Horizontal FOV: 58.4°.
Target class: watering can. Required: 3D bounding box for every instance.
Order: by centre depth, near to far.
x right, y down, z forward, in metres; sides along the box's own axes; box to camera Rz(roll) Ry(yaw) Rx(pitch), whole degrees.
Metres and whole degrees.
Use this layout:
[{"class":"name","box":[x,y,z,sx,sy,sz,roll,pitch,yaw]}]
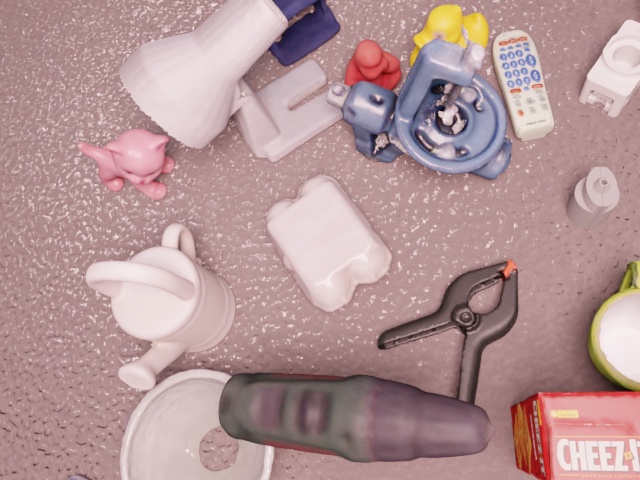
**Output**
[{"class":"watering can","box":[-0.168,0.066,0.608,0.101,0.194,0.173,-18,69,7]}]

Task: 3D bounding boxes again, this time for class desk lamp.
[{"class":"desk lamp","box":[-0.092,-0.181,0.660,0.203,0.214,0.117,-33,68,1]}]

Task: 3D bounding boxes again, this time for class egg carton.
[{"class":"egg carton","box":[0.006,0.002,0.657,0.107,0.069,0.150,-36,69,-1]}]

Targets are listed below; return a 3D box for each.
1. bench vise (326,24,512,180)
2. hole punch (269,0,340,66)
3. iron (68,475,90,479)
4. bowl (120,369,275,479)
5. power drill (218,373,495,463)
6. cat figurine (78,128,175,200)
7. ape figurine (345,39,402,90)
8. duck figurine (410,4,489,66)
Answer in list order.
[{"class":"bench vise","box":[0.099,-0.134,0.600,0.207,0.220,0.121,0,73,13]},{"class":"hole punch","box":[-0.043,-0.305,0.755,0.108,0.091,0.101,-35,69,0]},{"class":"iron","box":[-0.231,0.353,0.559,0.118,0.142,0.258,-36,69,-1]},{"class":"bowl","box":[-0.120,0.225,0.611,0.167,0.075,0.167,-4,72,11]},{"class":"power drill","box":[0.035,0.161,0.525,0.229,0.209,0.075,0,73,13]},{"class":"cat figurine","box":[-0.241,-0.104,0.720,0.127,0.118,0.067,10,75,15]},{"class":"ape figurine","box":[0.061,-0.207,0.700,0.077,0.092,0.076,-22,69,5]},{"class":"duck figurine","box":[0.156,-0.251,0.696,0.104,0.086,0.077,-31,69,2]}]
